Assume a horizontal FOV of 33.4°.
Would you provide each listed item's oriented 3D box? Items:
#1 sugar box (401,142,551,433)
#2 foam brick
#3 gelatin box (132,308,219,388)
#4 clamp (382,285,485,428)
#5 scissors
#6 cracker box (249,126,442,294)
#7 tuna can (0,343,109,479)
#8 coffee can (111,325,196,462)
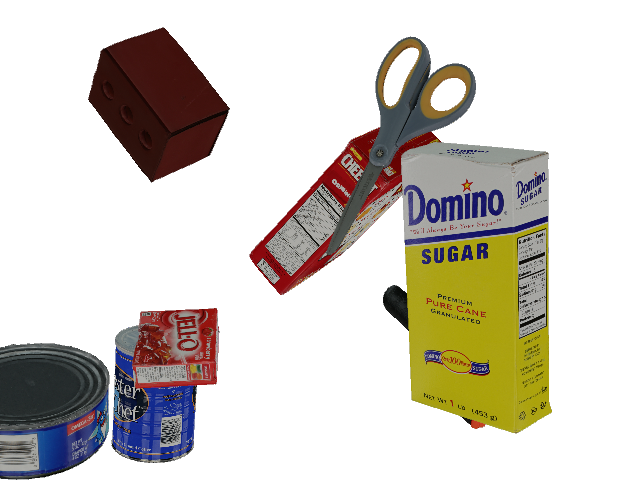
[{"bbox_3d":[0.101,0.028,0.695,0.048,0.176,0.094,-20,20,-41],"label":"sugar box"},{"bbox_3d":[-0.107,-0.090,0.698,0.051,0.078,0.053,-28,-18,-35],"label":"foam brick"},{"bbox_3d":[-0.130,0.096,0.969,0.073,0.030,0.089,-2,29,-2],"label":"gelatin box"},{"bbox_3d":[0.133,0.093,0.937,0.120,0.039,0.171,-9,40,-10],"label":"clamp"},{"bbox_3d":[0.072,-0.076,0.904,0.096,0.202,0.016,10,-11,21],"label":"scissors"},{"bbox_3d":[0.030,-0.046,1.263,0.214,0.072,0.163,-47,-8,34],"label":"cracker box"},{"bbox_3d":[-0.154,0.089,0.563,0.086,0.034,0.086,3,23,-1],"label":"tuna can"},{"bbox_3d":[-0.202,0.185,1.307,0.103,0.140,0.103,5,16,-2],"label":"coffee can"}]
